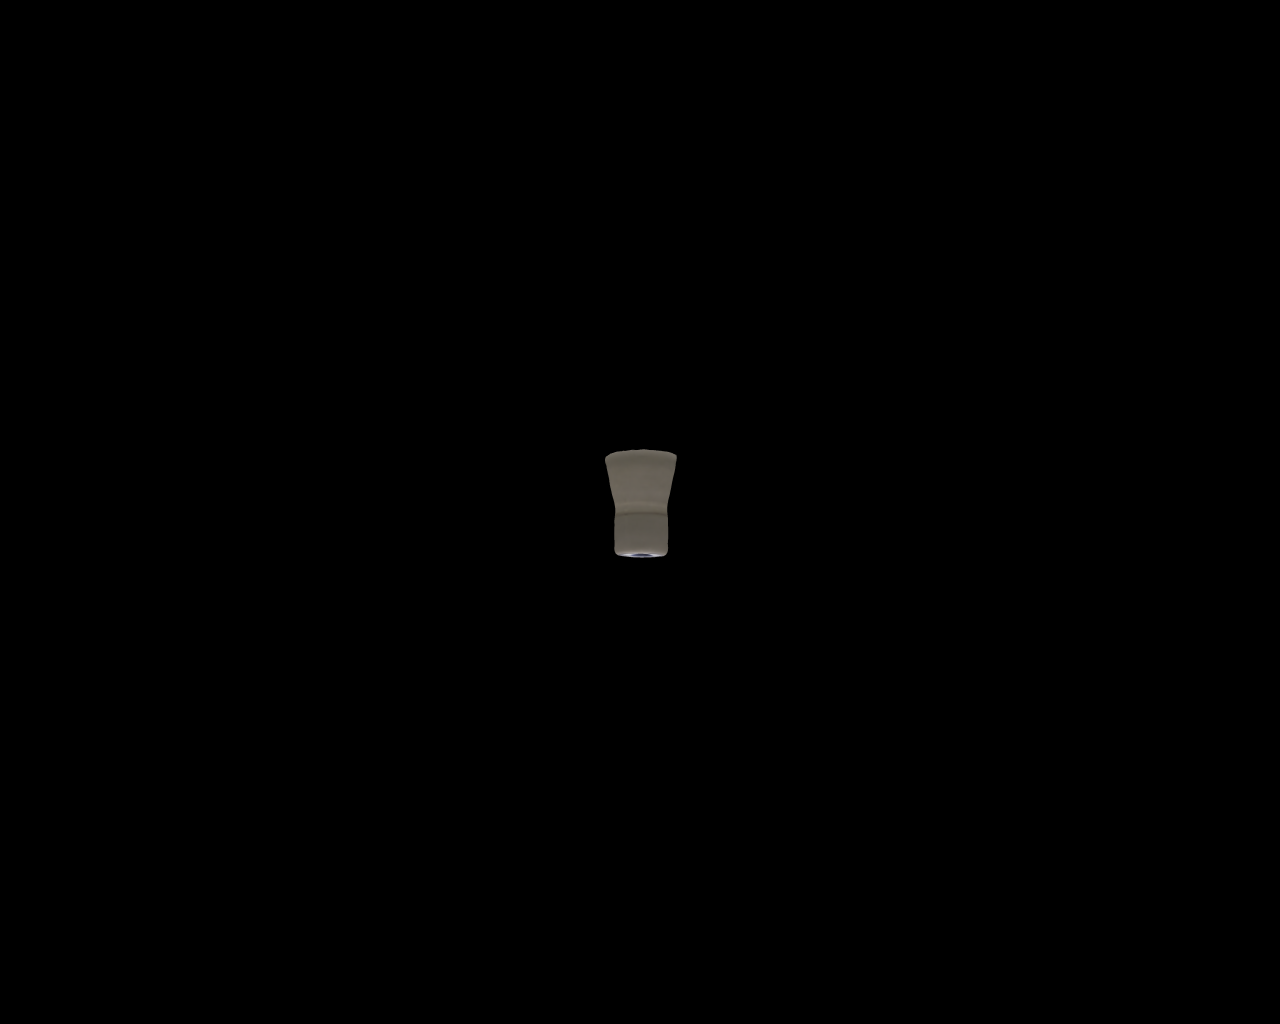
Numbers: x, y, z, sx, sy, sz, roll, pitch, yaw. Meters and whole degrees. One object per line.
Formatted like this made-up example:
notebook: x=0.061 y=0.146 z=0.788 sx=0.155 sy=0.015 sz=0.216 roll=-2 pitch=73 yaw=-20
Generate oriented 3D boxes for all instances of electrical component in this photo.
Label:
electrical component: x=0.001 y=-0.003 z=0.650 sx=0.044 sy=0.065 sz=0.044 roll=0 pitch=-7 yaw=0
